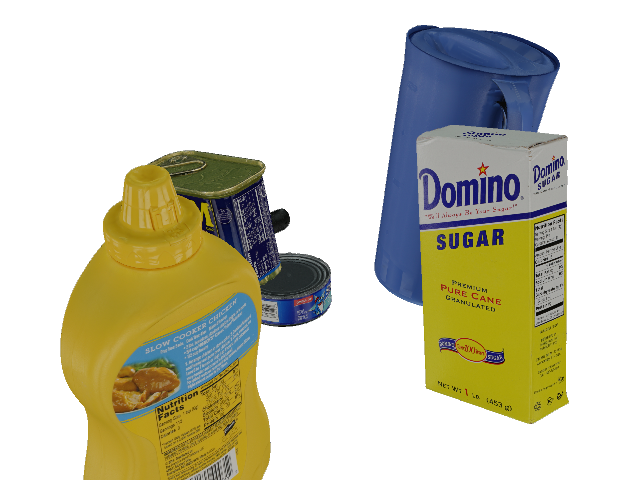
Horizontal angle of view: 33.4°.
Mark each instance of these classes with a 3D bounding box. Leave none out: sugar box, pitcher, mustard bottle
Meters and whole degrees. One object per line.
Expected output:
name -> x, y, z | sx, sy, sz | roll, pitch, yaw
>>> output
sugar box -> 0.108, 0.019, 0.678 | 0.048, 0.176, 0.094 | -19, 21, -39
pitcher -> 0.123, -0.059, 0.952 | 0.145, 0.243, 0.149 | 22, 30, 23
mustard bottle -> -0.069, 0.052, 0.483 | 0.096, 0.192, 0.058 | -27, 44, -33

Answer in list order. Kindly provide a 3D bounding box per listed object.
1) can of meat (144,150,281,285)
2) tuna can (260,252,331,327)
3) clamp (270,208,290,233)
can of meat -> -0.081, -0.014, 0.782 | 0.102, 0.084, 0.057 | 12, 33, 39
tuna can -> -0.032, 0.046, 0.998 | 0.086, 0.034, 0.086 | -3, 27, 1
clamp -> -0.112, 0.004, 1.218 | 0.120, 0.039, 0.171 | -1, 35, 25
